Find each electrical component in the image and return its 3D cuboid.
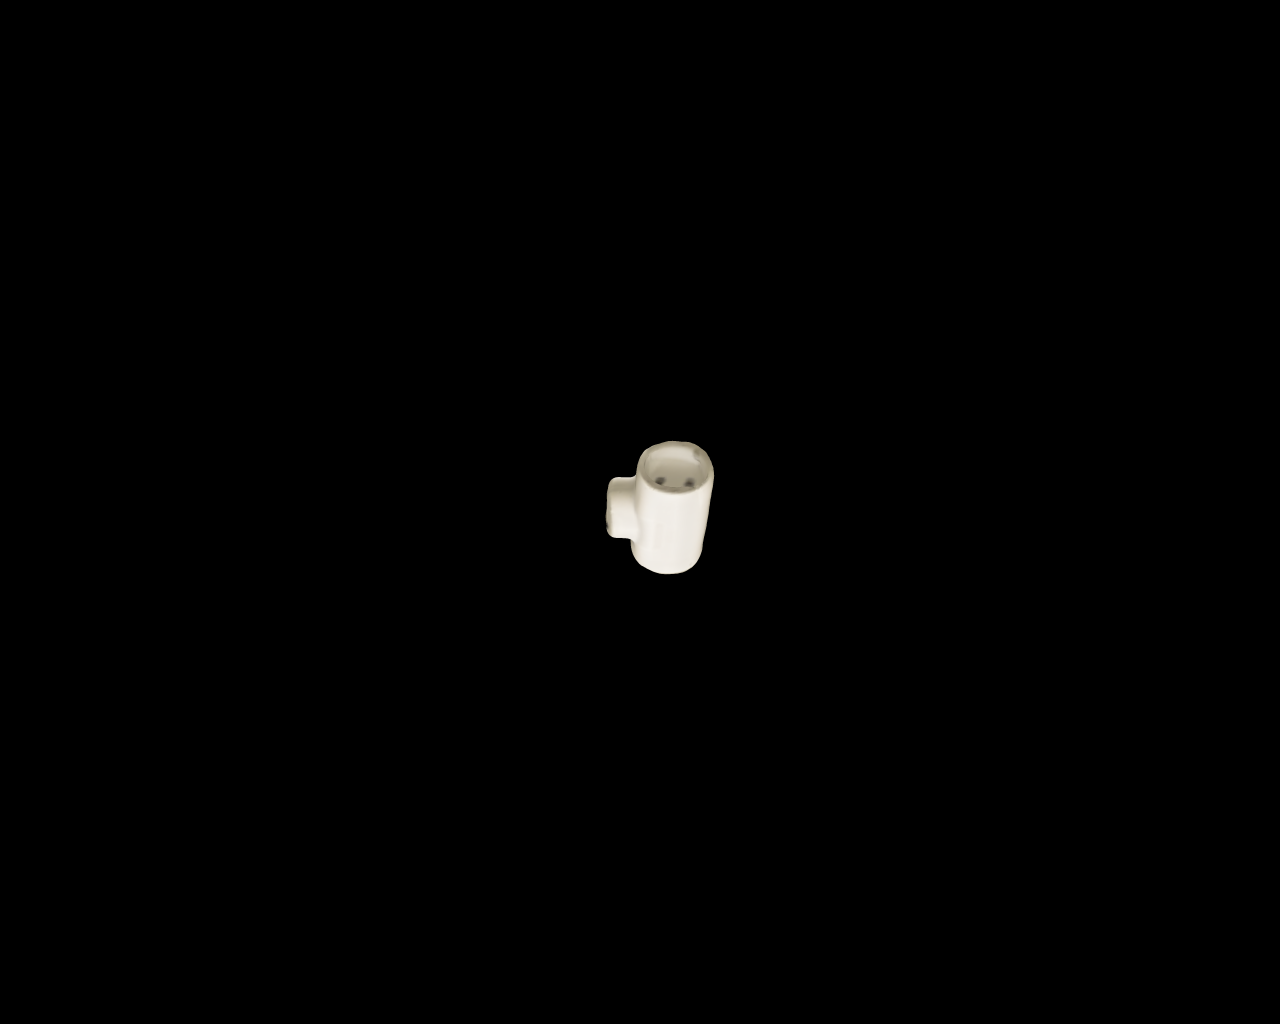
[{"bbox_3d":[0.001,-0.003,0.650,0.079,0.043,0.077,2,-40,-2],"label":"electrical component"}]
